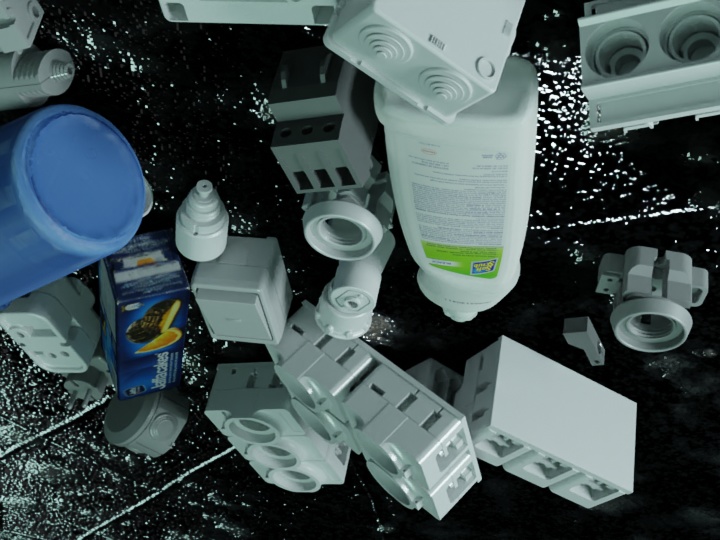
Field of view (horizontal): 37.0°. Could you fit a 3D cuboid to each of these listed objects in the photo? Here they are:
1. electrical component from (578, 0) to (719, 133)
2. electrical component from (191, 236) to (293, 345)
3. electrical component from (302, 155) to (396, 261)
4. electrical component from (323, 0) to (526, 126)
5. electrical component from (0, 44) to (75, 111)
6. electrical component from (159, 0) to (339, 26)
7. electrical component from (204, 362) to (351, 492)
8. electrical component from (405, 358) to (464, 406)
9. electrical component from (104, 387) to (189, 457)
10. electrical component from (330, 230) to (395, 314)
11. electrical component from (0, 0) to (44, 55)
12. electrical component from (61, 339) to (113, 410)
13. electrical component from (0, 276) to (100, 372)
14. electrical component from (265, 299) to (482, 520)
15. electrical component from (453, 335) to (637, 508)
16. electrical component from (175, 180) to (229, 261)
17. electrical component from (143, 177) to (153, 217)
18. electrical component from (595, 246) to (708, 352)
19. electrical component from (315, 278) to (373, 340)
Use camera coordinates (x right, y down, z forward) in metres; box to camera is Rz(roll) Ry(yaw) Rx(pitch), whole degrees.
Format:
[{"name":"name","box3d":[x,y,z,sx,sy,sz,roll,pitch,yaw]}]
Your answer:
[{"name":"electrical component","box3d":[0.190,-0.119,0.596,0.121,0.078,0.063,-7,162,26]},{"name":"electrical component","box3d":[-0.096,0.023,0.887,0.062,0.061,0.096,5,144,12]},{"name":"electrical component","box3d":[-0.009,-0.044,0.770,0.058,0.057,0.078,-16,136,34]},{"name":"electrical component","box3d":[0.040,-0.142,0.586,0.100,0.099,0.048,30,154,-22]},{"name":"electrical component","box3d":[-0.231,-0.132,0.732,0.081,0.043,0.043,-2,142,20]},{"name":"electrical component","box3d":[-0.064,-0.191,0.585,0.109,0.056,0.108,4,144,12]},{"name":"electrical component","box3d":[-0.078,0.157,1.065,0.089,0.061,0.150,-4,141,23]},{"name":"electrical component","box3d":[0.062,0.126,0.989,0.066,0.047,0.077,31,141,-23]},{"name":"electrical component","box3d":[-0.215,0.144,1.077,0.080,0.080,0.051,-20,138,38]},{"name":"electrical component","box3d":[0.000,0.000,0.820,0.044,0.065,0.044,9,144,6]},{"name":"electrical component","box3d":[-0.242,-0.165,0.690,0.055,0.048,0.066,-8,140,16]},{"name":"electrical component","box3d":[-0.259,0.099,1.030,0.066,0.076,0.047,-10,139,29]},{"name":"electrical component","box3d":[-0.277,0.043,0.973,0.054,0.059,0.095,-1,142,20]},{"name":"electrical component","box3d":[0.007,0.120,0.905,0.186,0.060,0.105,34,157,34]},{"name":"electrical component","box3d":[0.160,0.135,0.933,0.150,0.089,0.062,27,142,-18]},{"name":"electrical component","box3d":[-0.121,-0.040,0.826,0.040,0.040,0.078,14,144,-1]},{"name":"electrical component","box3d":[-0.203,-0.046,0.841,0.043,0.043,0.081,36,139,-29]},{"name":"electrical component","box3d":[0.214,0.023,0.791,0.078,0.057,0.058,10,145,4]},{"name":"electrical component","box3d":[-0.010,0.023,0.875,0.048,0.048,0.062,14,138,-1]}]
